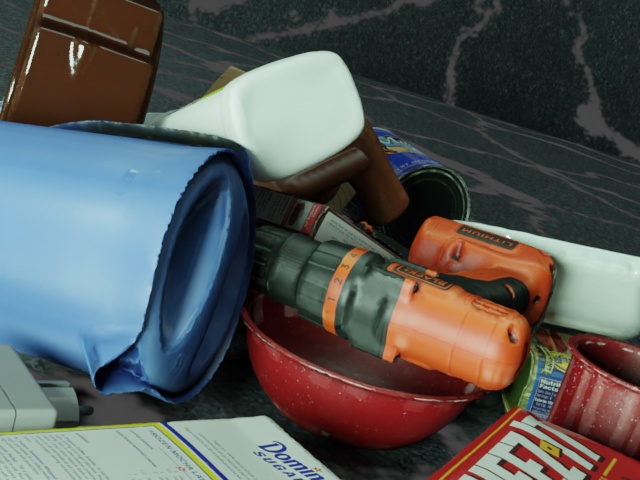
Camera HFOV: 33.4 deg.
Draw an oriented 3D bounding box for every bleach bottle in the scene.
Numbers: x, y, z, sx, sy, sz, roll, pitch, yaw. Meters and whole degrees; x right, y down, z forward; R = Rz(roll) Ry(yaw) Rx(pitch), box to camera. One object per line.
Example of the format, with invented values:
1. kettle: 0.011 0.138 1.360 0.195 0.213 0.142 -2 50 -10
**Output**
1. bleach bottle: -0.082 -0.069 0.748 0.102 0.068 0.251 -27 11 -34

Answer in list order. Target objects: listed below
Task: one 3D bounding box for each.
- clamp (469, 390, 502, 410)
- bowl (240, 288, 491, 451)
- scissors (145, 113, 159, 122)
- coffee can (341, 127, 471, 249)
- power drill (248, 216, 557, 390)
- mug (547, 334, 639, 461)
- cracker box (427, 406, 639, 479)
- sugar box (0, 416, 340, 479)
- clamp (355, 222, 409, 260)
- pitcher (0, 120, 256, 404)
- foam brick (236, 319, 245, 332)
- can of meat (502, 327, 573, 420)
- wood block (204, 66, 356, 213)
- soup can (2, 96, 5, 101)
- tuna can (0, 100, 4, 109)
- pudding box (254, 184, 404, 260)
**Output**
1. clamp: 0.049 0.073 0.744 0.171 0.039 0.120 9 13 -6
2. bowl: 0.021 0.081 0.646 0.162 0.055 0.162 16 14 -4
3. scissors: -0.210 -0.085 0.914 0.201 0.016 0.096 -3 -16 -27
4. coffee can: 0.076 -0.049 1.095 0.102 0.103 0.140 10 17 -27
5. power drill: 0.059 0.027 0.666 0.185 0.057 0.187 22 17 22
6. mug: 0.185 0.118 0.644 0.093 0.081 0.117 14 15 -15
7. cracker box: 0.151 0.160 0.470 0.214 0.072 0.164 23 15 23
8. sugar box: -0.069 0.115 0.440 0.175 0.048 0.093 9 17 -43
9. clamp: 0.049 0.033 0.896 0.164 0.036 0.210 12 19 -22
10. pitcher: -0.161 -0.010 0.585 0.243 0.145 0.149 12 -1 16
11. foam brick: -0.081 0.029 0.731 0.078 0.051 0.053 6 17 -38
12. can of meat: 0.175 0.101 0.750 0.084 0.057 0.102 14 14 -1
13. wood block: -0.047 -0.098 1.092 0.090 0.091 0.206 45 -7 -37
14. soup can: -0.244 -0.104 1.004 0.102 0.068 0.068 26 17 28
15. tuna can: -0.251 -0.108 0.919 0.086 0.034 0.086 -14 11 3
16. pudding box: -0.005 0.001 0.762 0.090 0.039 0.113 17 -8 38
